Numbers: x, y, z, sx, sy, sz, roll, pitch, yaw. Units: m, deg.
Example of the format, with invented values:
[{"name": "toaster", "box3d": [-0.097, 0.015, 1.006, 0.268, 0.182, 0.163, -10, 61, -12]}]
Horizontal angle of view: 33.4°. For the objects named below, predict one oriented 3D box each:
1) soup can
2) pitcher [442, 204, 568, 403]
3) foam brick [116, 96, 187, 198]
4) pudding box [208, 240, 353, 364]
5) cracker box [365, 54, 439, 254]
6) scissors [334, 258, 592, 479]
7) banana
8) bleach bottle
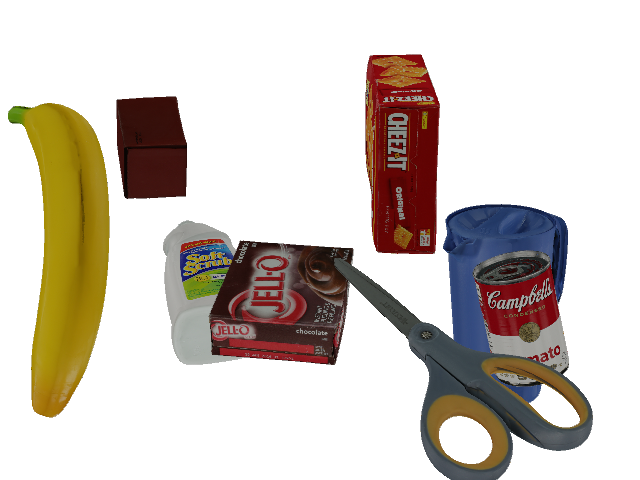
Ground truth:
[{"name": "soup can", "box3d": [0.177, 0.068, 0.938, 0.068, 0.102, 0.068, -13, 17, 4]}, {"name": "pitcher", "box3d": [0.234, 0.080, 1.344, 0.149, 0.243, 0.145, 1, 21, 12]}, {"name": "foam brick", "box3d": [-0.142, -0.078, 0.891, 0.053, 0.051, 0.078, -3, 39, -12]}, {"name": "pudding box", "box3d": [-0.026, 0.043, 0.777, 0.090, 0.039, 0.113, 5, 27, 6]}, {"name": "cracker box", "box3d": [0.087, -0.101, 1.178, 0.072, 0.164, 0.213, -1, 23, 1]}, {"name": "scissors", "box3d": [0.053, 0.070, 0.593, 0.202, 0.016, 0.096, 25, 49, 36]}, {"name": "banana", "box3d": [-0.146, -0.003, 0.608, 0.037, 0.198, 0.070, 7, -28, -35]}, {"name": "bleach bottle", "box3d": [-0.130, 0.041, 1.158, 0.102, 0.068, 0.251, -6, 26, -16]}]
